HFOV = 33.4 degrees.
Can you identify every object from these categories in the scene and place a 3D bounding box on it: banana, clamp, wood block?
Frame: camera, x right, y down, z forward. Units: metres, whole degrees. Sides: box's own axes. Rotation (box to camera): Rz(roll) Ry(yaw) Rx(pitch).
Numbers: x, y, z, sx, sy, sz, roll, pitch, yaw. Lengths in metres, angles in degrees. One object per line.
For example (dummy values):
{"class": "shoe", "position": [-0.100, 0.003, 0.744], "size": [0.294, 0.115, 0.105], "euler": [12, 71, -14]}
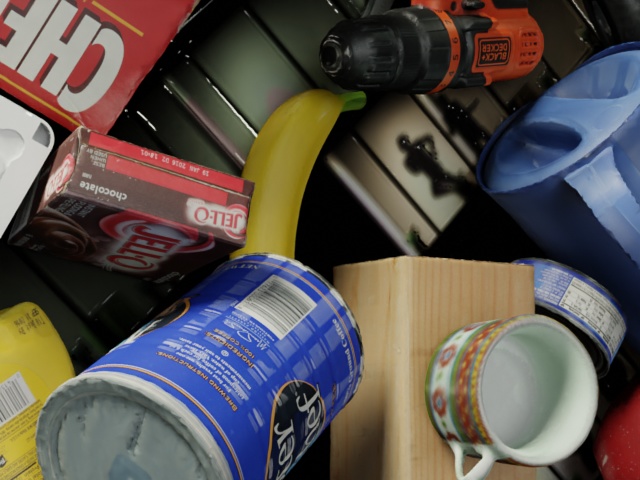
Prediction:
{"class": "banana", "position": [-0.019, -0.009, 0.612], "size": [0.069, 0.037, 0.198], "euler": [21, 76, -24]}
{"class": "clamp", "position": [0.185, -0.180, 0.698], "size": [0.039, 0.120, 0.171], "euler": [-28, 103, 13]}
{"class": "wood block", "position": [0.064, 0.117, 0.611], "size": [0.090, 0.090, 0.206], "euler": [4, 83, -26]}

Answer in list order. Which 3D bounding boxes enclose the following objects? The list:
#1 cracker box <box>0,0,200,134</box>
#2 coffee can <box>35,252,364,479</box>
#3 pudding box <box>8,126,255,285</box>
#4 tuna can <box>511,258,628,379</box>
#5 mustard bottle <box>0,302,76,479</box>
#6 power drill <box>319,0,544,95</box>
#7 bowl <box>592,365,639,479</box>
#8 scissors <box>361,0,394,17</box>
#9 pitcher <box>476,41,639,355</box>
{"class": "cracker box", "position": [-0.118, -0.179, 0.510], "size": [0.164, 0.072, 0.214], "euler": [32, 100, -20]}
{"class": "coffee can", "position": [-0.053, 0.079, 0.518], "size": [0.103, 0.103, 0.140], "euler": [62, 34, -8]}
{"class": "pudding box", "position": [-0.096, -0.013, 0.530], "size": [0.090, 0.114, 0.039], "euler": [18, 72, -24]}
{"class": "tuna can", "position": [0.145, 0.049, 0.662], "size": [0.086, 0.086, 0.033], "euler": [41, 66, -17]}
{"class": "mustard bottle", "position": [-0.134, 0.133, 0.525], "size": [0.096, 0.058, 0.191], "euler": [-36, 101, -36]}
{"class": "power drill", "position": [0.073, -0.179, 0.621], "size": [0.184, 0.057, 0.188], "euler": [-14, 115, -46]}
{"class": "bowl", "position": [0.218, 0.161, 0.675], "size": [0.055, 0.162, 0.162], "euler": [-27, 99, 13]}
{"class": "scissors", "position": [0.041, -0.196, 0.675], "size": [0.096, 0.016, 0.201], "euler": [45, 67, -14]}
{"class": "pitcher", "position": [0.221, 0.008, 0.677], "size": [0.242, 0.145, 0.149], "euler": [47, 64, -18]}
